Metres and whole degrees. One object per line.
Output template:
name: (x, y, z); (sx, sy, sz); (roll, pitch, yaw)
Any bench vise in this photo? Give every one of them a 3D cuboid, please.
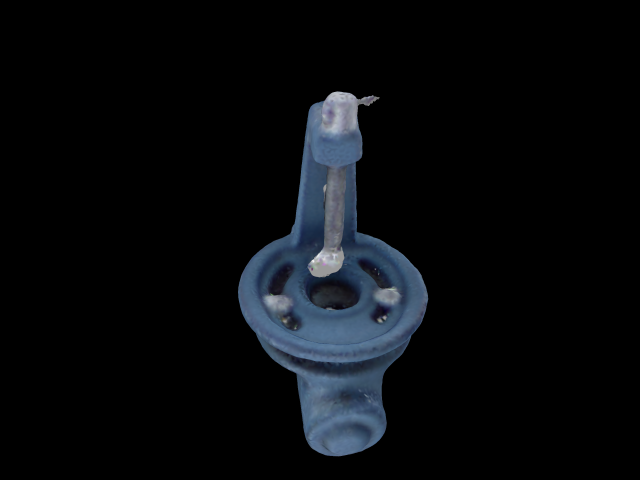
bench vise: (-0.007, 0.003, 0.395); (0.122, 0.220, 0.206); (-10, 24, -23)
